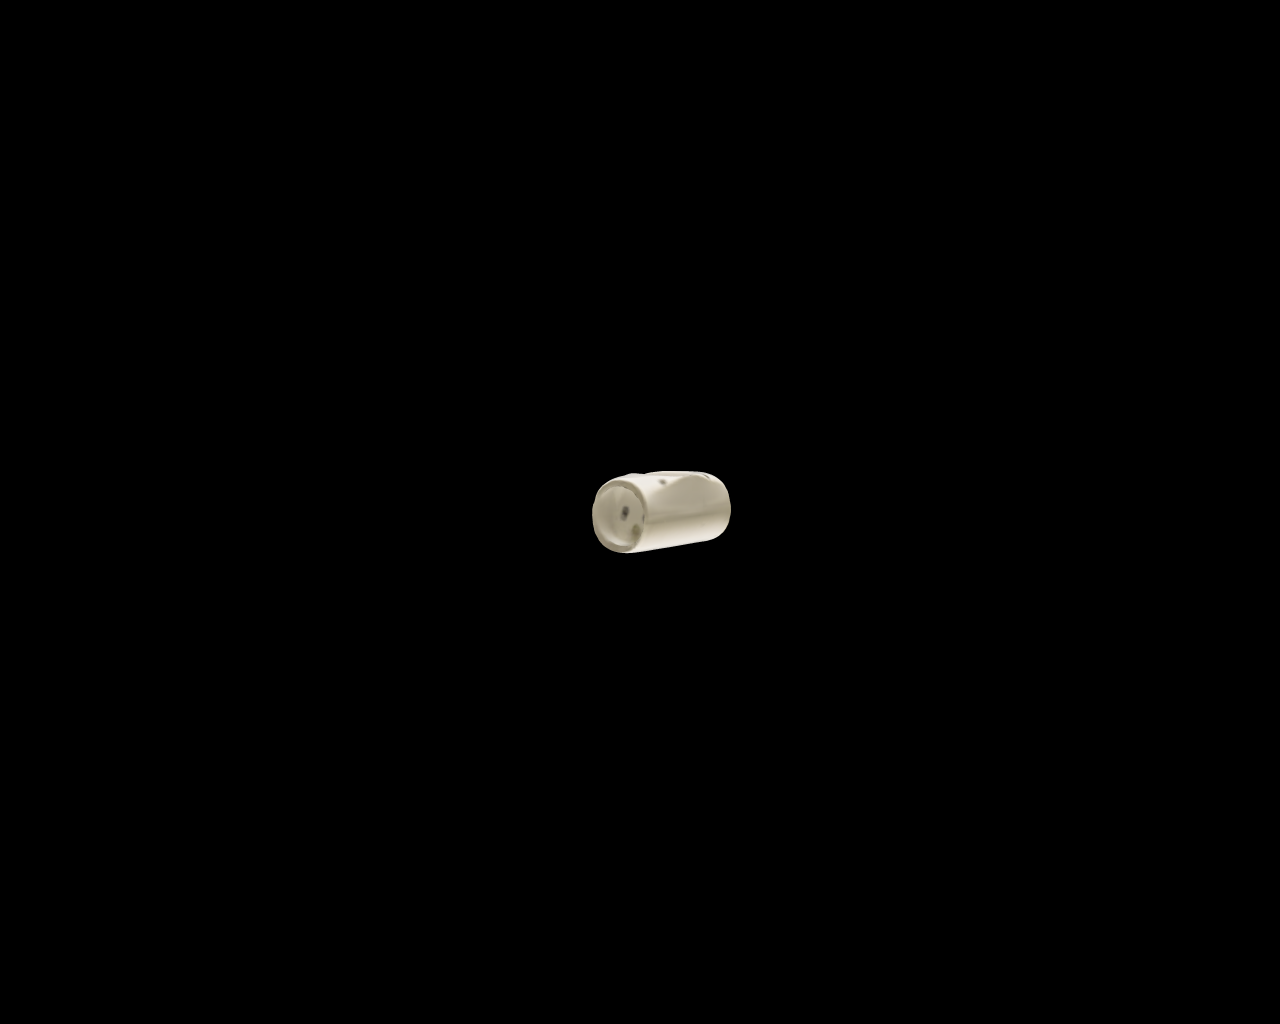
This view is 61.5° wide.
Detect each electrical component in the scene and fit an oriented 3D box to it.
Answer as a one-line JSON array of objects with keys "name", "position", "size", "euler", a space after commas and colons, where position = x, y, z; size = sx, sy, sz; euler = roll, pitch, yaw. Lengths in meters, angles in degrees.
[{"name": "electrical component", "position": [0.001, -0.003, 0.650], "size": [0.079, 0.043, 0.077], "euler": [6, 9, 43]}]
